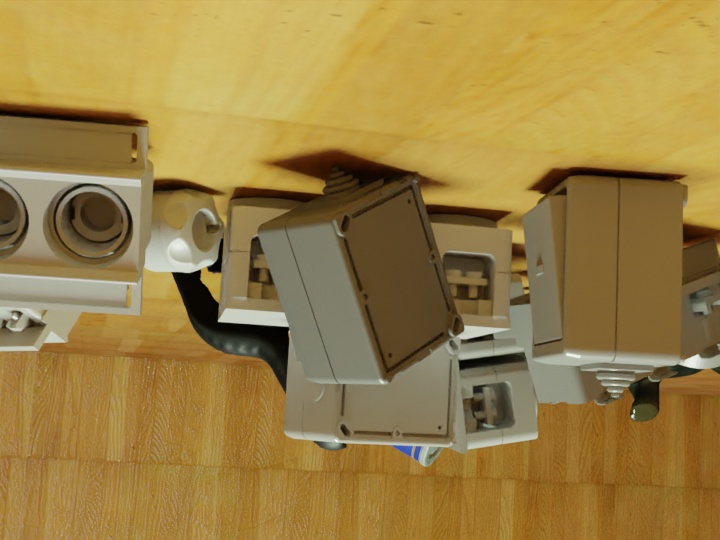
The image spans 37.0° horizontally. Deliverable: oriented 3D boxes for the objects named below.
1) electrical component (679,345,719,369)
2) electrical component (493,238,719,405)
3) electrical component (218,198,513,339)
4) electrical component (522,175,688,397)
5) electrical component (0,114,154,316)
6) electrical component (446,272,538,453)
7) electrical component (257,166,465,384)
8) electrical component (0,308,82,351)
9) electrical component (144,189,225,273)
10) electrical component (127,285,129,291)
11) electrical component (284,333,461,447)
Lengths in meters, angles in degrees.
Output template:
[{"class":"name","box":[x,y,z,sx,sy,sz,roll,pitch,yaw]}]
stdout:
[{"class":"electrical component","box":[0.178,0.020,0.688,0.138,0.073,0.052,-1,-146,-4]},{"class":"electrical component","box":[0.148,0.030,0.599,0.121,0.063,0.079,-17,-177,-29]},{"class":"electrical component","box":[0.000,0.000,0.597,0.150,0.061,0.089,5,172,-10]},{"class":"electrical component","box":[0.108,0.009,0.491,0.061,0.096,0.061,4,173,-4]},{"class":"electrical component","box":[-0.150,-0.027,0.449,0.121,0.078,0.063,4,-166,-5]},{"class":"electrical component","box":[0.063,0.057,0.749,0.060,0.105,0.186,-6,-179,-14]},{"class":"electrical component","box":[-0.004,-0.001,0.501,0.061,0.096,0.062,-5,-162,45]},{"class":"electrical component","box":[-0.269,0.021,0.830,0.121,0.078,0.063,-5,140,45]},{"class":"electrical component","box":[-0.106,-0.020,0.562,0.062,0.043,0.043,0,172,28]},{"class":"electrical component","box":[-0.161,-0.017,0.541,0.096,0.061,0.061,-4,169,42]},{"class":"electrical component","box":[0.010,0.064,0.593,0.096,0.061,0.061,9,171,-34]}]
